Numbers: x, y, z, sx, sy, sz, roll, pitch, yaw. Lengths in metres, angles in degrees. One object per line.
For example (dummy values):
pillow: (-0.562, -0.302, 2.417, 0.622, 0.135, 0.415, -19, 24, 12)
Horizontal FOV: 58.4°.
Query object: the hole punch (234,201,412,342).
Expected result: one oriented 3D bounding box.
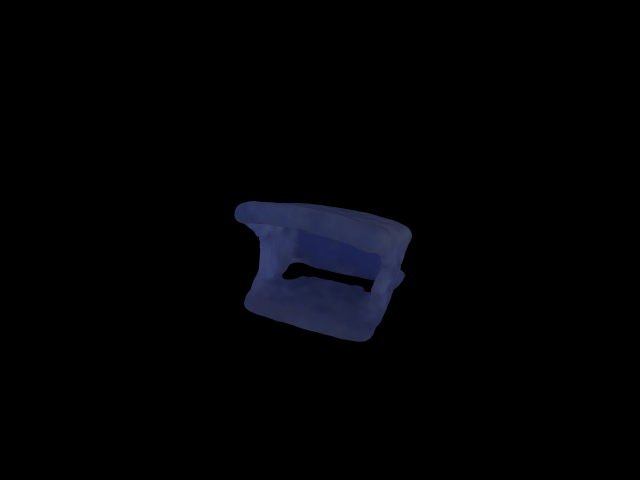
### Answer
hole punch: (0.004, 0.001, 0.400, 0.108, 0.091, 0.101, 12, 33, 20)
